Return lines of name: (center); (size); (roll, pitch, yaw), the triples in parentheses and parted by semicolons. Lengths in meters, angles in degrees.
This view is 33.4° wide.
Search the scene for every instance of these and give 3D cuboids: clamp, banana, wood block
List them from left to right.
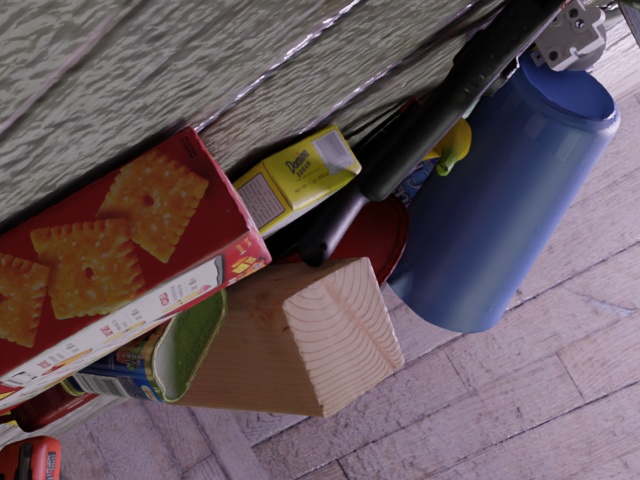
wood block: (-0.047, 0.074, 0.830); (0.090, 0.091, 0.207); (-28, -167, -38)
clamp: (0.027, -0.042, 0.819); (0.171, 0.039, 0.120); (-46, -159, -1)
banana: (0.077, -0.078, 0.905); (0.069, 0.037, 0.198); (-32, -170, -19)
clamp: (0.114, -0.121, 0.714); (0.164, 0.036, 0.210); (-45, 177, -35)

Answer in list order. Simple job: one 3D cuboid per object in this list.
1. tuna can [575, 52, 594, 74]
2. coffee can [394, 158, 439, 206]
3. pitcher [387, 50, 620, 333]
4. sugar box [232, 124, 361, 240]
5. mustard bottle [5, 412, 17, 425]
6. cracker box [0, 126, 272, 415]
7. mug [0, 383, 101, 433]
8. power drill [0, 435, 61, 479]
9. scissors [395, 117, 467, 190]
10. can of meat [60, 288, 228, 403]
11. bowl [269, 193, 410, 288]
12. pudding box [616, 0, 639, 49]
tuna can: (0.238, -0.167, 1.100); (0.086, 0.034, 0.086); (-30, 176, -2)
coffee can: (0.097, -0.045, 1.099); (0.140, 0.103, 0.103); (-30, 176, 1)
pitcher: (0.165, -0.043, 0.950); (0.243, 0.145, 0.149); (-62, -178, 37)
sugar box: (-0.058, -0.015, 0.783); (0.177, 0.048, 0.093); (-30, -179, 40)
mustard bottle: (-0.211, 0.099, 0.986); (0.192, 0.058, 0.096); (-32, 179, 10)
cracker box: (-0.138, 0.028, 0.597); (0.213, 0.072, 0.164); (-29, 174, -1)
mug: (-0.207, 0.091, 0.771); (0.117, 0.081, 0.093); (-27, 175, -35)
power drill: (-0.283, 0.166, 0.758); (0.187, 0.057, 0.184); (2, 171, -8)
scissors: (0.102, -0.082, 0.983); (0.202, 0.016, 0.096); (-23, -156, 25)
can of meat: (-0.121, 0.059, 0.722); (0.084, 0.057, 0.102); (3, -132, 27)
bowl: (-0.006, 0.001, 0.910); (0.162, 0.055, 0.162); (-28, -146, 21)
pudding box: (0.330, -0.186, 0.967); (0.089, 0.113, 0.039); (-27, 179, -34)
